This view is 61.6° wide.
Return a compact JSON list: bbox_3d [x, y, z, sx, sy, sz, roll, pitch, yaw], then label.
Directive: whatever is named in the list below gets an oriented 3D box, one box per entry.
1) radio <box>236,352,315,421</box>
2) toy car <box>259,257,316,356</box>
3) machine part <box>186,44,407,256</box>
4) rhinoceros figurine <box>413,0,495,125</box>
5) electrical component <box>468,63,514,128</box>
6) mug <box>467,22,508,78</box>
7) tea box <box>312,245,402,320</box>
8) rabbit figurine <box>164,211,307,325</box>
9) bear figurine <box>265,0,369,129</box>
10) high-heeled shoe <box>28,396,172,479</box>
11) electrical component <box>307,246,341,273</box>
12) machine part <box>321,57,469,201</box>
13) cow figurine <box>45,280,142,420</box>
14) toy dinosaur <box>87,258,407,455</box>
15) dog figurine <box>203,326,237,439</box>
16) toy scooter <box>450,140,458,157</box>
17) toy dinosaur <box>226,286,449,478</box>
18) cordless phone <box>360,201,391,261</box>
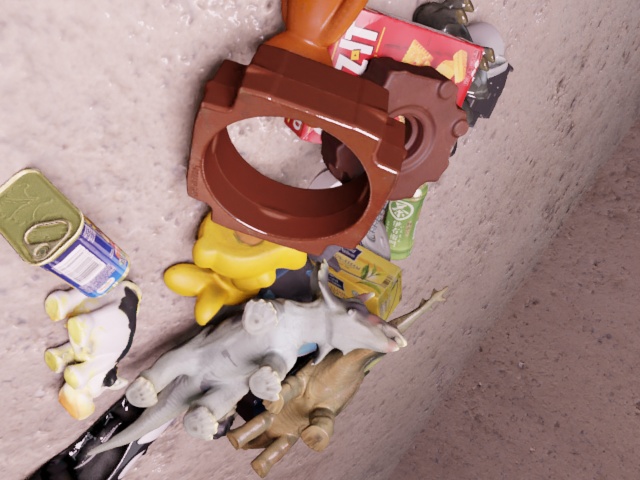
[{"bbox_3d":[-0.058,0.246,1.009,0.229,0.073,0.131,-33,145,-31],"label":"radio"},{"bbox_3d":[-0.041,0.091,0.832,0.109,0.161,0.103,-30,-173,-11],"label":"toy car"},{"bbox_3d":[-0.027,-0.084,0.558,0.201,0.201,0.087,116,-11,-52],"label":"machine part"},{"bbox_3d":[0.195,-0.257,0.793,0.190,0.112,0.073,62,35,-28],"label":"rhinoceros figurine"},{"bbox_3d":[0.292,-0.278,0.997,0.115,0.058,0.134,-4,123,-52],"label":"electrical component"},{"bbox_3d":[0.238,-0.288,0.866,0.107,0.110,0.080,-29,148,-20],"label":"mug"},{"bbox_3d":[0.043,0.054,0.853,0.068,0.170,0.098,-47,149,-23],"label":"tea box"},{"bbox_3d":[-0.106,0.039,0.687,0.162,0.122,0.173,-39,166,-27],"label":"rabbit figurine"},{"bbox_3d":[-0.027,-0.218,0.534,0.132,0.120,0.195,-7,131,-49],"label":"bear figurine"},{"bbox_3d":[-0.289,0.265,0.683,0.248,0.086,0.145,-18,132,-54],"label":"high-heeled shoe"},{"bbox_3d":[-0.002,-0.002,0.751,0.048,0.075,0.119,-44,120,15],"label":"electrical component"},{"bbox_3d":[0.089,-0.127,0.645,0.179,0.056,0.179,-12,128,-15],"label":"machine part"},{"bbox_3d":[-0.250,0.122,0.606,0.098,0.068,0.167,-27,142,-50],"label":"cow figurine"},{"bbox_3d":[-0.102,0.145,0.680,0.405,0.131,0.192,-25,179,18],"label":"toy dinosaur"},{"bbox_3d":[-0.141,0.216,0.848,0.172,0.121,0.190,-34,159,-23],"label":"dog figurine"},{"bbox_3d":[0.196,-0.211,0.907,0.184,0.075,0.135,-8,118,-50],"label":"toy scooter"},{"bbox_3d":[0.004,0.216,0.796,0.471,0.105,0.198,-42,175,37],"label":"toy dinosaur"},{"bbox_3d":[0.103,-0.056,0.929,0.184,0.089,0.146,-63,150,1],"label":"cordless phone"}]
